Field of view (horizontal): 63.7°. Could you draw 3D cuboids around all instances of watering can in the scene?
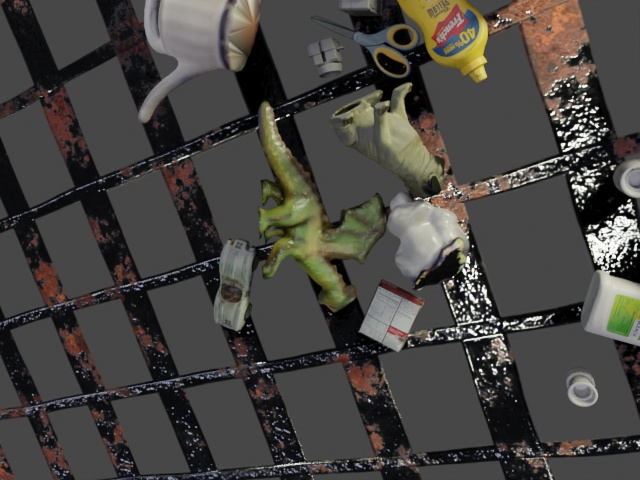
[{"bbox_3d":[-0.231,-0.364,0.951,0.225,0.105,0.343,19,108,15],"label":"watering can"}]

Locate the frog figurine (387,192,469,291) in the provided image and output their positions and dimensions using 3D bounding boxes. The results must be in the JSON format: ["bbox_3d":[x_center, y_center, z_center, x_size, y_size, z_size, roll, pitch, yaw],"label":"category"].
[{"bbox_3d":[0.178,-0.004,0.902,0.163,0.123,0.135,58,132,39],"label":"frog figurine"}]

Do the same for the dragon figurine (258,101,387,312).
[{"bbox_3d":[0.003,-0.048,0.962,0.243,0.124,0.405,1,106,3],"label":"dragon figurine"}]
